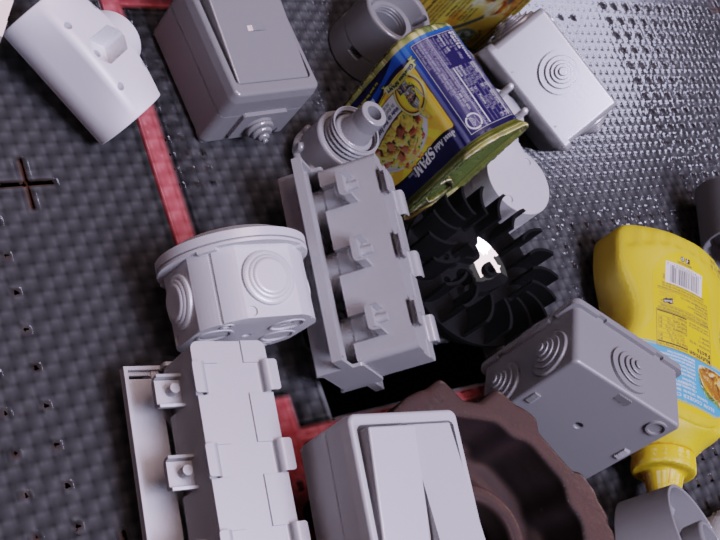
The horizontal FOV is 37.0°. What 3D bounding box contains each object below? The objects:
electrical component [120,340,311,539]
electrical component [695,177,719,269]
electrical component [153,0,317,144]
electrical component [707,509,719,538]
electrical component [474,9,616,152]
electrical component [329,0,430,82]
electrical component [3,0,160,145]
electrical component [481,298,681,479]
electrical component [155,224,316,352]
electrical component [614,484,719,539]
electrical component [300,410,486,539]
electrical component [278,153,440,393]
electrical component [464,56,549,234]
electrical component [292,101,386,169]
[{"bbox_3d":[-0.066,0.099,0.523,0.079,0.063,0.121,2,65,-33],"label":"electrical component"},{"bbox_3d":[0.310,-0.036,0.830,0.099,0.099,0.064,22,61,-23],"label":"electrical component"},{"bbox_3d":[-0.071,-0.122,0.642,0.062,0.061,0.096,-15,74,-38],"label":"electrical component"},{"bbox_3d":[0.241,0.176,0.702,0.040,0.040,0.078,49,49,-1],"label":"electrical component"},{"bbox_3d":[0.127,-0.132,0.754,0.048,0.099,0.099,-39,96,2],"label":"electrical component"},{"bbox_3d":[0.014,-0.161,0.730,0.055,0.047,0.055,16,58,-26],"label":"electrical component"},{"bbox_3d":[-0.147,-0.120,0.599,0.077,0.043,0.079,50,29,-18],"label":"electrical component"},{"bbox_3d":[0.131,0.075,0.646,0.100,0.100,0.048,32,42,-19],"label":"electrical component"},{"bbox_3d":[-0.064,0.010,0.563,0.080,0.080,0.051,-2,72,-35],"label":"electrical component"},{"bbox_3d":[0.182,0.178,0.629,0.099,0.064,0.099,45,25,-29],"label":"electrical component"},{"bbox_3d":[0.018,0.117,0.503,0.062,0.061,0.096,2,64,-30],"label":"electrical component"},{"bbox_3d":[0.000,0.000,0.613,0.079,0.063,0.121,44,31,-65],"label":"electrical component"},{"bbox_3d":[0.085,-0.097,0.725,0.052,0.074,0.138,-21,78,-39],"label":"electrical component"},{"bbox_3d":[-0.008,-0.079,0.659,0.048,0.062,0.048,19,53,-28],"label":"electrical component"}]
